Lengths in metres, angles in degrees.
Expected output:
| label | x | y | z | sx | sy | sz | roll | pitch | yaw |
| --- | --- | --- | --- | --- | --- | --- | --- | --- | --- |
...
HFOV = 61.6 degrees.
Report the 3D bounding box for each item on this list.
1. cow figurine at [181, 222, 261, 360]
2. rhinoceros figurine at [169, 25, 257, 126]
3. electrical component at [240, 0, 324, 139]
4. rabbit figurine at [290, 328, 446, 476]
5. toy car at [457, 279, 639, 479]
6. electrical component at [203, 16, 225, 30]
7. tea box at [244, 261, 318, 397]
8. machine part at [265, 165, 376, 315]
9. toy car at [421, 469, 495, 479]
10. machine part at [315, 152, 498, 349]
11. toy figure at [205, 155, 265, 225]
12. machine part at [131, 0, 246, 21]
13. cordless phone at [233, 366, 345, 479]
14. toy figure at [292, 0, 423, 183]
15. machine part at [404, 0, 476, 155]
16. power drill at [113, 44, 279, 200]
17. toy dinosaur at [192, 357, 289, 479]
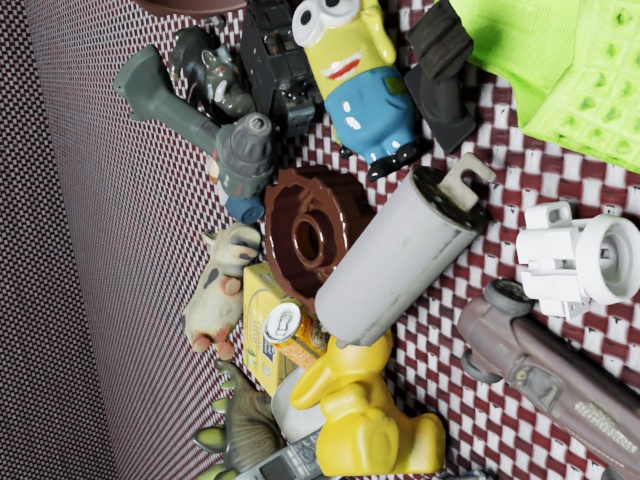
| label | x | y | z | sx | sy | sz | roll | pitch | yaw |
| --- | --- | --- | --- | --- | --- | --- | --- | --- | --- |
| cow figurine | -0.145 | 0.063 | 0.805 | 0.127 | 0.085 | 0.194 | 30 | 96 | 48 |
| rhinoceros figurine | -0.145 | -0.225 | 0.747 | 0.190 | 0.073 | 0.112 | 55 | 132 | 32 |
| electrical component | -0.041 | -0.183 | 0.583 | 0.115 | 0.058 | 0.134 | 119 | 132 | -73 |
| rabbit figurine | 0.047 | 0.162 | 0.580 | 0.162 | 0.122 | 0.173 | -30 | 58 | 54 |
| toy car | 0.181 | 0.112 | 0.396 | 0.202 | 0.053 | 0.089 | 44 | 133 | 41 |
| electrical component | -0.154 | -0.342 | 0.751 | 0.094 | 0.021 | 0.063 | 59 | 144 | 26 |
| tea box | -0.056 | 0.122 | 0.747 | 0.098 | 0.068 | 0.169 | 35 | 129 | 47 |
| machine part | -0.001 | -0.002 | 0.624 | 0.180 | 0.056 | 0.179 | 26 | 122 | 49 |
| toy car | 0.118 | 0.292 | 0.521 | 0.103 | 0.109 | 0.161 | -173 | 80 | -74 |
| machine part | 0.065 | 0.019 | 0.481 | 0.079 | 0.079 | 0.243 | 56 | 132 | 27 |
| toy figure | -0.130 | -0.092 | 0.786 | 0.064 | 0.057 | 0.155 | -40 | 60 | 13 |
| machine part | -0.109 | -0.293 | 0.502 | 0.201 | 0.202 | 0.087 | 3 | -106 | -77 |
| cordless phone | -0.037 | 0.241 | 0.657 | 0.147 | 0.184 | 0.088 | 47 | 143 | 37 |
| toy figure | 0.034 | -0.143 | 0.490 | 0.089 | 0.082 | 0.180 | 110 | 135 | -86 |
| machine part | 0.089 | -0.116 | 0.402 | 0.138 | 0.039 | 0.084 | 45 | -155 | -72 |
| power drill | -0.136 | -0.139 | 0.634 | 0.207 | 0.086 | 0.232 | 31 | 166 | 4 |
| toy dinosaur | -0.055 | 0.324 | 0.706 | 0.472 | 0.198 | 0.104 | 46 | 141 | 40 |
